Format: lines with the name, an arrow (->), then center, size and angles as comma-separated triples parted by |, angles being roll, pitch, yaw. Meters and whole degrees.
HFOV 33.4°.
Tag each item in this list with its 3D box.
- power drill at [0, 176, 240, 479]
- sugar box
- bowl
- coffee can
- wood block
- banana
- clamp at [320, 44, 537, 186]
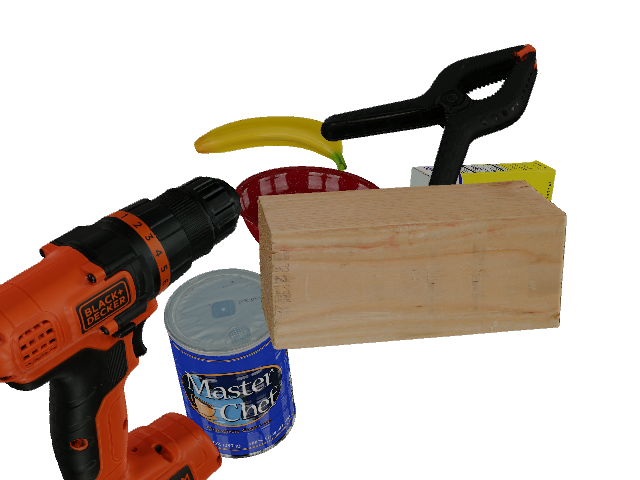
power drill -> -0.108, 0.071, 0.622 | 0.057, 0.188, 0.184 | 21, 41, 38
sugar box -> 0.188, -0.042, 1.256 | 0.176, 0.093, 0.048 | -6, 21, -26
bowl -> -0.011, -0.020, 1.110 | 0.162, 0.055, 0.162 | 3, 30, -2
coffee can -> -0.078, 0.110, 0.955 | 0.103, 0.140, 0.103 | -3, 40, 2
wood block -> 0.062, 0.016, 0.776 | 0.206, 0.090, 0.091 | -4, 19, -8
banana -> -0.055, -0.126, 1.309 | 0.198, 0.037, 0.069 | 7, 39, 17
clamp -> 0.126, -0.111, 0.982 | 0.210, 0.036, 0.165 | -30, 49, -12
